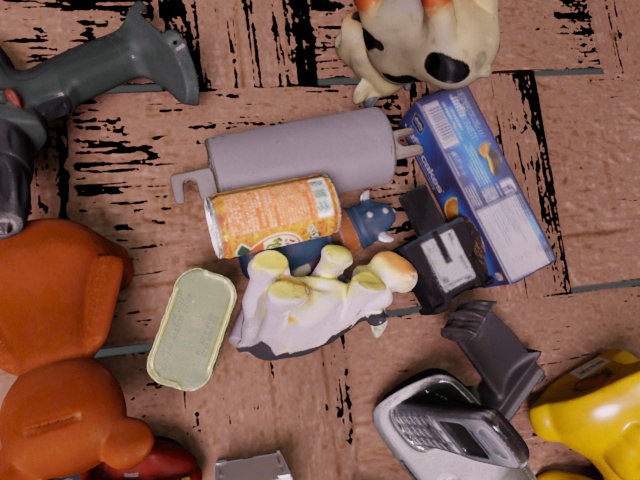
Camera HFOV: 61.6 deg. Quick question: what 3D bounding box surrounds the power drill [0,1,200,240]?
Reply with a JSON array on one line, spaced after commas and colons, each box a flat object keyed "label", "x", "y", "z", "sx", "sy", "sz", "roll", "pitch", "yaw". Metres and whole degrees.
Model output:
[{"label": "power drill", "x": -0.210, "y": -0.114, "z": 0.452, "sx": 0.207, "sy": 0.085, "sz": 0.232, "roll": -33, "pitch": 57, "yaw": -17}]

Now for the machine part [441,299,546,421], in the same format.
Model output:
[{"label": "machine part", "x": 0.168, "y": 0.115, "z": 0.516, "sx": 0.084, "sy": 0.039, "sz": 0.138, "roll": -41, "pitch": 115, "yaw": -9}]

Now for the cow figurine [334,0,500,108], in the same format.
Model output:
[{"label": "cow figurine", "x": 0.082, "y": -0.180, "z": 0.498, "sx": 0.085, "sy": 0.195, "sz": 0.127, "roll": -33, "pitch": 123, "yaw": -18}]

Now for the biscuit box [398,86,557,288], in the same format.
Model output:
[{"label": "biscuit box", "x": 0.155, "y": -0.054, "z": 0.546, "sx": 0.059, "sy": 0.063, "sz": 0.202, "roll": -25, "pitch": 85, "yaw": -12}]

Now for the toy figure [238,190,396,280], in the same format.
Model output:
[{"label": "toy figure", "x": -0.001, "y": -0.003, "z": 0.513, "sx": 0.154, "sy": 0.058, "sz": 0.064, "roll": -15, "pitch": 95, "yaw": -17}]

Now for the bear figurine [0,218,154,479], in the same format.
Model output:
[{"label": "bear figurine", "x": -0.193, "y": 0.086, "z": 0.411, "sx": 0.120, "sy": 0.132, "sz": 0.196, "roll": -19, "pitch": 74, "yaw": -13}]

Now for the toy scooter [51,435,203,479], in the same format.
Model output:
[{"label": "toy scooter", "x": -0.184, "y": 0.195, "z": 0.408, "sx": 0.184, "sy": 0.135, "sz": 0.075, "roll": 2, "pitch": 80, "yaw": -11}]

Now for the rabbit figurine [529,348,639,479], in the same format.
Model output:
[{"label": "rabbit figurine", "x": 0.286, "y": 0.209, "z": 0.498, "sx": 0.162, "sy": 0.122, "sz": 0.173, "roll": -32, "pitch": 88, "yaw": -8}]

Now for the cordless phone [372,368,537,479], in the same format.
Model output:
[{"label": "cordless phone", "x": 0.134, "y": 0.177, "z": 0.443, "sx": 0.089, "sy": 0.184, "sz": 0.146, "roll": -38, "pitch": 89, "yaw": -18}]

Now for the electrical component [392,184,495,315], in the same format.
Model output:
[{"label": "electrical component", "x": 0.111, "y": 0.008, "z": 0.535, "sx": 0.075, "sy": 0.048, "sz": 0.119, "roll": -29, "pitch": 87, "yaw": -13}]

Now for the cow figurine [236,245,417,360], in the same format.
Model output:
[{"label": "cow figurine", "x": 0.011, "y": 0.059, "z": 0.470, "sx": 0.167, "sy": 0.098, "sz": 0.068, "roll": -4, "pitch": 36, "yaw": -34}]

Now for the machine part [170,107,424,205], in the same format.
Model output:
[{"label": "machine part", "x": -0.019, "y": -0.075, "z": 0.511, "sx": 0.243, "sy": 0.079, "sz": 0.079, "roll": -13, "pitch": 83, "yaw": -10}]
